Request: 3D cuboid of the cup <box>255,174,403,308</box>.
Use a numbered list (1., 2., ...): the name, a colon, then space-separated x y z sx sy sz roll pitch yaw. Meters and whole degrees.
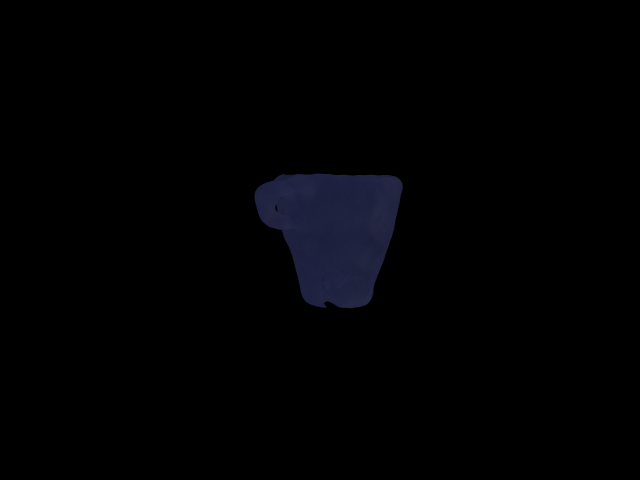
1. cup: 0.004 0.001 0.400 0.091 0.095 0.118 6 9 43
